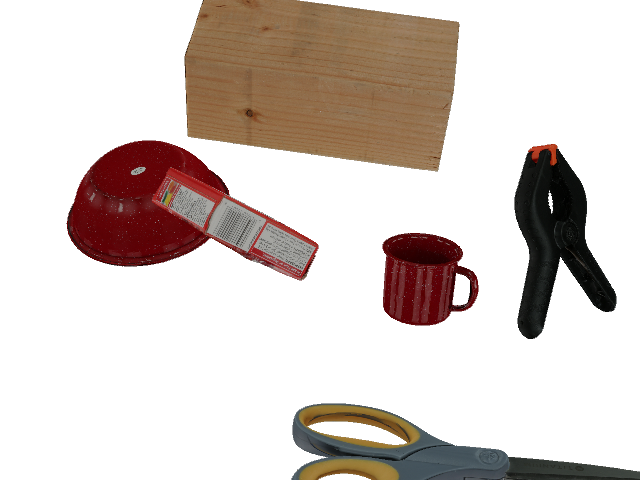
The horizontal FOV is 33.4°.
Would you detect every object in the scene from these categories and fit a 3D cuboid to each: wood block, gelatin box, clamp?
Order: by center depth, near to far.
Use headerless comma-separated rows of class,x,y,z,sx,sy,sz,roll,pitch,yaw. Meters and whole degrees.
gelatin box,-0.055,-0.010,0.697,0.089,0.030,0.073,28,0,-40
wood block,0.002,-0.129,0.861,0.206,0.090,0.091,8,-41,3
clamp,0.206,0.003,0.957,0.120,0.171,0.039,-25,9,-40

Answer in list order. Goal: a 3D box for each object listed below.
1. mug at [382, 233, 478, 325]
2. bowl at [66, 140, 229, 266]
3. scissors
mug,0.126,0.049,1.238,0.117,0.081,0.093,12,25,20
bowl,-0.171,-0.048,1.030,0.162,0.055,0.162,-4,42,4
scissors,0.073,0.123,0.538,0.202,0.016,0.096,11,28,21
